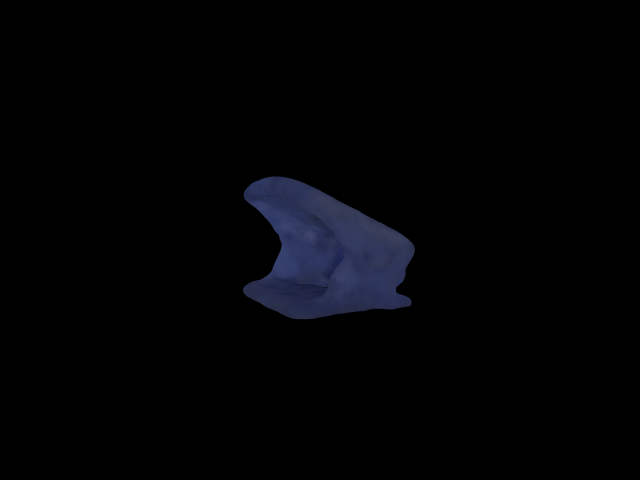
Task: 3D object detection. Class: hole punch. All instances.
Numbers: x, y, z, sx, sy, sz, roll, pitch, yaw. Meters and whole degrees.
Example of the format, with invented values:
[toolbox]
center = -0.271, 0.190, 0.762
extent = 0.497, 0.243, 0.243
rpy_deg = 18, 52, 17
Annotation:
[hole punch]
center = 0.004, 0.001, 0.400
extent = 0.101, 0.091, 0.108
rpy_deg = -4, 7, -29
